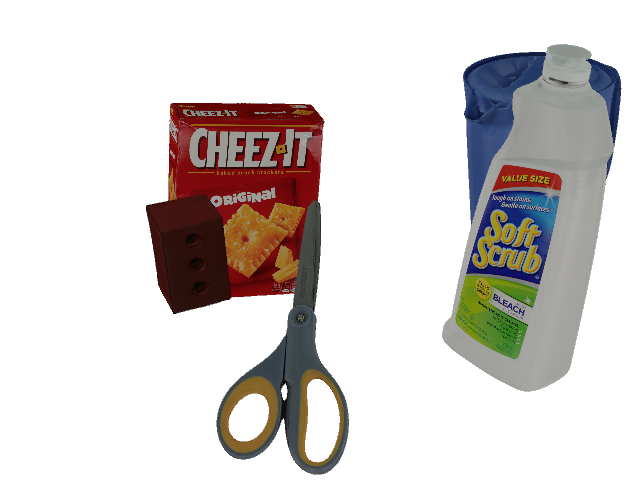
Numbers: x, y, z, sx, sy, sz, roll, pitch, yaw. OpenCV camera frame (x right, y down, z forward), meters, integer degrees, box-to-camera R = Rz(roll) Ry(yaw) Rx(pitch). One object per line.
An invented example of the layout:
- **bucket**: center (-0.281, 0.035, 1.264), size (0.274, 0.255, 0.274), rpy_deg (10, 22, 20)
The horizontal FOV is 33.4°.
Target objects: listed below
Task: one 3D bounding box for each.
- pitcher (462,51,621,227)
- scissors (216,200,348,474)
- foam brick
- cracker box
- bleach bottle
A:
- **pitcher**: center (0.209, -0.050, 1.005), size (0.149, 0.243, 0.145), rpy_deg (0, 28, 7)
- **scissors**: center (-0.031, 0.066, 0.730), size (0.096, 0.202, 0.016), rpy_deg (-13, -31, 2)
- **foam brick**: center (-0.108, 0.010, 0.876), size (0.053, 0.078, 0.051), rpy_deg (-14, 29, -17)
- **cracker box**: center (-0.087, -0.043, 1.199), size (0.164, 0.214, 0.072), rpy_deg (-2, 23, -16)
- **bleach bottle**: center (0.151, -0.019, 0.764), size (0.067, 0.251, 0.103), rpy_deg (-20, 38, -35)
